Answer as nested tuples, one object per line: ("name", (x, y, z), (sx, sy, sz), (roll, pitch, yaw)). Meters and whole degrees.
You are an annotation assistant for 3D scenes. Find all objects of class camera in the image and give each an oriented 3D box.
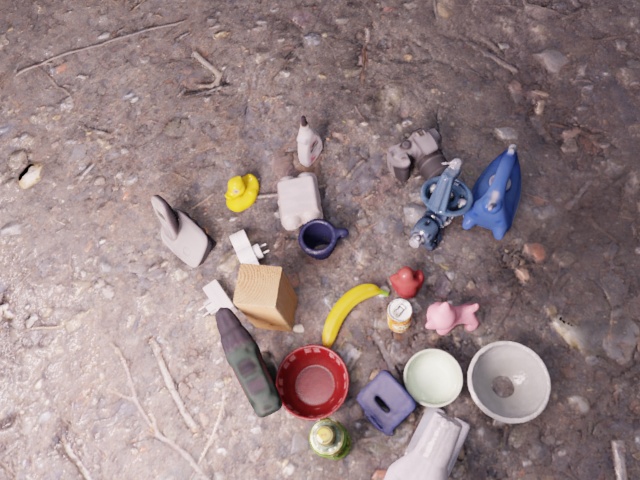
("camera", (0.253, -0.195, 1.405), (0.143, 0.101, 0.136), (-27, 67, -5))

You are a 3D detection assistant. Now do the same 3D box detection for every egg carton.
("egg carton", (-0.051, -0.096, 1.417), (0.107, 0.069, 0.150), (-11, 67, 2))

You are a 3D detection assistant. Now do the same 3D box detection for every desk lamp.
("desk lamp", (0.210, 0.413, 1.094), (0.117, 0.214, 0.203), (25, 72, 16))

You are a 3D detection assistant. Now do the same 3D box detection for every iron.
("iron", (0.422, -0.139, 1.340), (0.118, 0.141, 0.258), (19, 71, 14))

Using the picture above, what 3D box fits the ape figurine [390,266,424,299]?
("ape figurine", (0.197, 0.088, 1.298), (0.077, 0.092, 0.076), (8, 69, 10))

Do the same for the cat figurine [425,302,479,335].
("cat figurine", (0.285, 0.162, 1.243), (0.127, 0.118, 0.067), (-13, 66, 1))

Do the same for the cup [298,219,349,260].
("cup", (0.012, 0.005, 1.353), (0.117, 0.095, 0.091), (-13, 66, 1))

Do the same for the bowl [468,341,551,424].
("bowl", (0.388, 0.300, 1.196), (0.167, 0.075, 0.167), (-2, 67, 6))

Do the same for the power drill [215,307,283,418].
("power drill", (-0.142, 0.264, 1.201), (0.075, 0.208, 0.229), (-29, 67, -5))

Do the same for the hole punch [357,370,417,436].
("hole punch", (0.139, 0.343, 1.199), (0.101, 0.091, 0.108), (-40, 69, -10))

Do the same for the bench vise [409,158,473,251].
("bench vise", (0.278, -0.076, 1.287), (0.121, 0.220, 0.207), (14, 70, 13))

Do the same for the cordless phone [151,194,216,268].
("cordless phone", (-0.333, -0.025, 1.357), (0.147, 0.185, 0.094), (36, 76, 19))

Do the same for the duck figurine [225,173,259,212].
("duck figurine", (-0.201, -0.131, 1.440), (0.077, 0.086, 0.105), (31, 74, 18))

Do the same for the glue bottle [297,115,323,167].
("glue bottle", (-0.031, -0.254, 1.424), (0.037, 0.173, 0.078), (24, 72, 16))
